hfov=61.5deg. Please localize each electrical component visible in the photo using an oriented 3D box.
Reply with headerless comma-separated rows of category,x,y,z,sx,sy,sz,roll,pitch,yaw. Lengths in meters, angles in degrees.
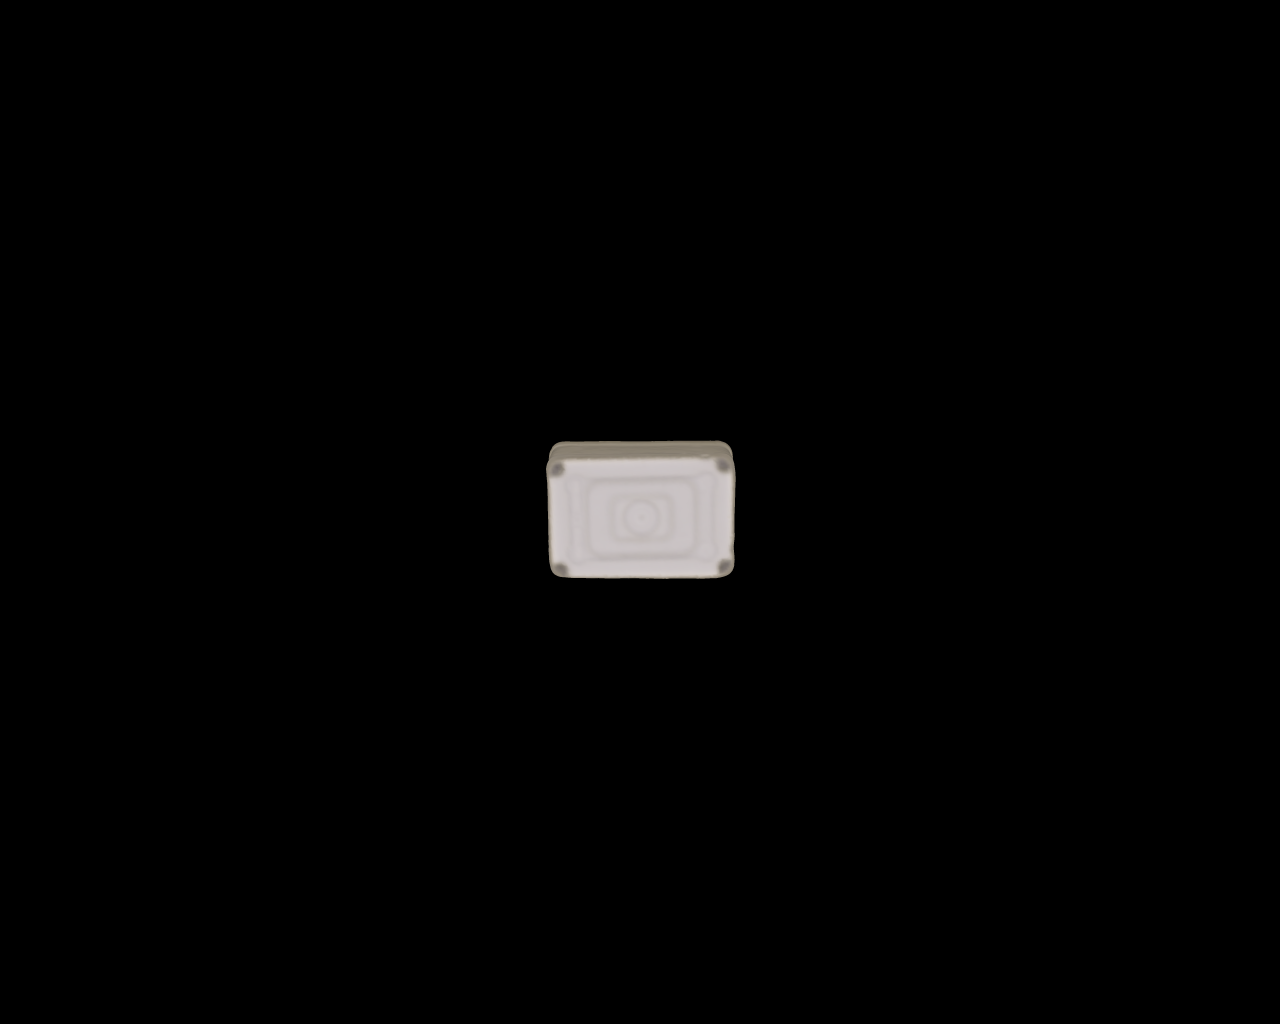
electrical component,0.001,-0.003,0.650,0.113,0.078,0.057,0,13,0
